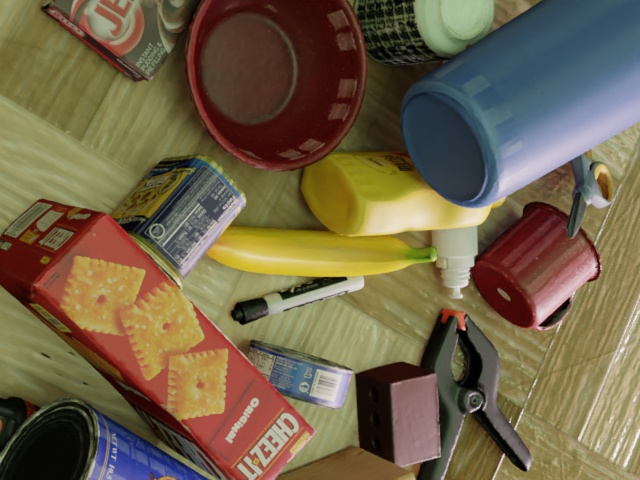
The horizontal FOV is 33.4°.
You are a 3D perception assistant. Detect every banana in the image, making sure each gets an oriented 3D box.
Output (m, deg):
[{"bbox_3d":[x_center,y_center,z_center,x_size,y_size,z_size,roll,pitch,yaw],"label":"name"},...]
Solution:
[{"bbox_3d":[-0.008,0.007,0.857,0.197,0.070,0.037,1,72,-20],"label":"banana"}]

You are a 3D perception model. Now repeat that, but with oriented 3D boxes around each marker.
[{"bbox_3d":[-0.018,0.047,0.881,0.120,0.020,0.020,-15,101,-29],"label":"marker"}]

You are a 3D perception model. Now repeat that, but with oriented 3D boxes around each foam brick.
[{"bbox_3d":[0.067,0.150,0.919,0.051,0.053,0.078,-7,96,-30],"label":"foam brick"}]

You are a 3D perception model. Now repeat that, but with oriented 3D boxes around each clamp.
[{"bbox_3d":[0.140,0.147,0.969,0.120,0.039,0.171,-2,94,-31],"label":"clamp"}]

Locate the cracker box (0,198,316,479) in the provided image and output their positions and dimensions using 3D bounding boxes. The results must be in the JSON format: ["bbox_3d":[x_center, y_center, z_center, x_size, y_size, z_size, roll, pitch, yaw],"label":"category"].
[{"bbox_3d":[-0.124,0.072,0.737,0.072,0.164,0.213,-47,114,-17],"label":"cracker box"}]

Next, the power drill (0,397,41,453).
[{"bbox_3d":[-0.251,0.194,0.734,0.184,0.057,0.187,27,78,-33],"label":"power drill"}]

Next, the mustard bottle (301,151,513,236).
[{"bbox_3d":[0.087,-0.043,0.892,0.191,0.096,0.058,-4,117,-31],"label":"mustard bottle"}]

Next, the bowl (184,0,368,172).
[{"bbox_3d":[-0.043,-0.135,0.831,0.161,0.055,0.162,-3,96,-32],"label":"bowl"}]

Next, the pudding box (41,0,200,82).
[{"bbox_3d":[-0.136,-0.187,0.784,0.090,0.039,0.113,37,75,-27],"label":"pudding box"}]

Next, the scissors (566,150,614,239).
[{"bbox_3d":[0.232,-0.059,0.965,0.201,0.016,0.096,-18,86,-63],"label":"scissors"}]

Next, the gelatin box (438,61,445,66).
[{"bbox_3d":[0.130,-0.108,0.950,0.089,0.030,0.073,36,76,-27],"label":"gelatin box"}]

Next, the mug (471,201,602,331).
[{"bbox_3d":[0.196,0.034,0.970,0.081,0.093,0.117,-40,127,-17],"label":"mug"}]

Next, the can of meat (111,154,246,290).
[{"bbox_3d":[-0.110,-0.015,0.776,0.057,0.102,0.084,47,68,-24],"label":"can of meat"}]

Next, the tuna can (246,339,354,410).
[{"bbox_3d":[-0.019,0.107,0.846,0.086,0.086,0.034,19,85,-30],"label":"tuna can"}]

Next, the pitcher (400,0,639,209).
[{"bbox_3d":[0.179,-0.120,0.852,0.242,0.145,0.149,-31,136,-26],"label":"pitcher"}]

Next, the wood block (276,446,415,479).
[{"bbox_3d":[-0.027,0.249,0.848,0.205,0.091,0.090,-16,102,-29],"label":"wood block"}]

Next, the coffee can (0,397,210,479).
[{"bbox_3d":[-0.138,0.183,0.721,0.140,0.103,0.102,42,72,-37],"label":"coffee can"}]
